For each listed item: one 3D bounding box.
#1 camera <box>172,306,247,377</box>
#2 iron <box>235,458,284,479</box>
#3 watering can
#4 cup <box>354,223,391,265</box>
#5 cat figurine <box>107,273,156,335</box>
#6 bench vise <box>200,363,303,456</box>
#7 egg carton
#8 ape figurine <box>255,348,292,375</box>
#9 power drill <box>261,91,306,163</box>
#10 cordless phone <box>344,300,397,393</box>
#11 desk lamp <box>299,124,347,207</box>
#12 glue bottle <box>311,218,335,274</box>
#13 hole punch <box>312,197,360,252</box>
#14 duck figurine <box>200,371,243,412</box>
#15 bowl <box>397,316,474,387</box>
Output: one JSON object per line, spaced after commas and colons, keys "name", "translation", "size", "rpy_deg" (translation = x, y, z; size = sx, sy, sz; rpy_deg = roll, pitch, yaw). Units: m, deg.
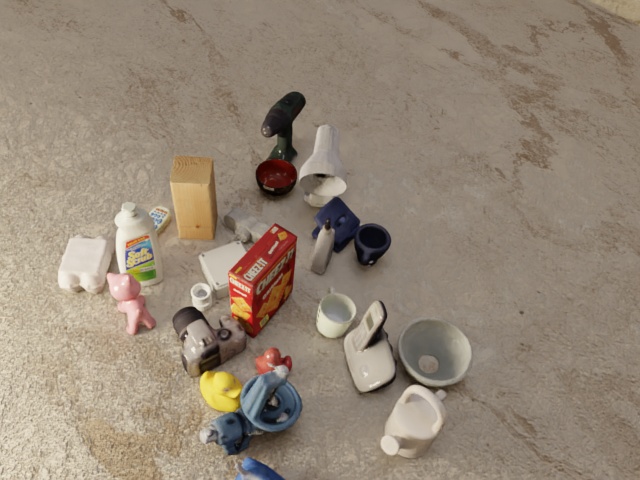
{"name": "camera", "translation": [-0.248, 0.198, 1.234], "size": [0.143, 0.101, 0.136], "rpy_deg": [-26, 60, -24]}
{"name": "iron", "translation": [-0.056, 0.484, 1.010], "size": [0.257, 0.141, 0.119], "rpy_deg": [29, 55, 15]}
{"name": "watering can", "translation": [0.188, 0.351, 1.111], "size": [0.100, 0.194, 0.173], "rpy_deg": [23, 53, 11]}
{"name": "cup", "translation": [0.121, 0.030, 1.415], "size": [0.091, 0.095, 0.118], "rpy_deg": [17, 52, 6]}
{"name": "cat figurine", "translation": [-0.417, 0.127, 1.257], "size": [0.067, 0.118, 0.127], "rpy_deg": [-24, 59, -23]}
{"name": "bench vise", "translation": [-0.117, 0.324, 1.077], "size": [0.121, 0.220, 0.208], "rpy_deg": [37, 57, 21]}
{"name": "egg carton", "translation": [-0.540, 0.054, 1.329], "size": [0.107, 0.069, 0.150], "rpy_deg": [3, 52, -5]}
{"name": "ape figurine", "translation": [-0.099, 0.260, 1.211], "size": [0.077, 0.092, 0.076], "rpy_deg": [16, 52, 6]}
{"name": "power drill", "translation": [-0.104, -0.291, 1.564], "size": [0.075, 0.208, 0.230], "rpy_deg": [19, 52, 8]}
{"name": "cordless phone", "translation": [0.115, 0.224, 1.206], "size": [0.094, 0.185, 0.147], "rpy_deg": [-10, 54, -14]}
{"name": "desk lamp", "translation": [0.009, -0.179, 1.487], "size": [0.118, 0.213, 0.203], "rpy_deg": [6, 52, -2]}
{"name": "glue bottle", "translation": [0.013, 0.005, 1.371], "size": [0.037, 0.173, 0.078], "rpy_deg": [19, 52, 8]}
{"name": "hole punch", "translation": [0.046, -0.042, 1.464], "size": [0.101, 0.091, 0.109], "rpy_deg": [32, 55, 17]}
{"name": "duck figurine", "translation": [-0.199, 0.298, 1.172], "size": [0.104, 0.086, 0.078], "rpy_deg": [29, 55, 15]}
{"name": "bowl", "translation": [0.247, 0.258, 1.267], "size": [0.167, 0.075, 0.167], "rpy_deg": [4, 52, -4]}
